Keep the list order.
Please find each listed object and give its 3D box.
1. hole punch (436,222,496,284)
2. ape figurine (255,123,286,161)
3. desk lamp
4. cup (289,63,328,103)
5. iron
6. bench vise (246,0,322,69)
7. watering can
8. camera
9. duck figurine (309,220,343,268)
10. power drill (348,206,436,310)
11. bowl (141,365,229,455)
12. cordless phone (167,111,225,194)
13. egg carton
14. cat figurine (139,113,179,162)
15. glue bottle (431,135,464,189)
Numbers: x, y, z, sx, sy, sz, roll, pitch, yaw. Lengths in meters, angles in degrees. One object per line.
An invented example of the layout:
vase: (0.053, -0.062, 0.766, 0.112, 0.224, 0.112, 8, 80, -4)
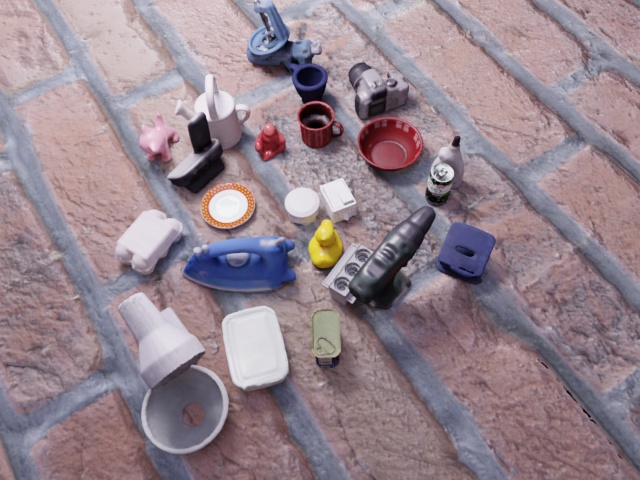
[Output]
hole punch: (0.319, 0.029, 1.251, 0.108, 0.091, 0.101, 22, 64, 13)
ape figurine: (-0.124, -0.252, 1.417, 0.077, 0.092, 0.076, 4, 62, 4)
desk lamp: (-0.307, 0.199, 1.108, 0.118, 0.214, 0.203, -36, 66, -16)
cup: (-0.034, -0.402, 1.494, 0.117, 0.095, 0.092, 39, 69, 20)
iron: (-0.183, 0.037, 1.233, 0.258, 0.141, 0.118, -4, 61, -1)
bench vise: (-0.100, -0.544, 1.502, 0.207, 0.220, 0.121, -3, 61, 0)
watering can: (-0.262, -0.316, 1.398, 0.173, 0.194, 0.100, -22, 63, -10)
camera: (0.142, -0.408, 1.488, 0.143, 0.101, 0.136, -21, 63, -9)
duck figurine: (0.012, 0.005, 1.277, 0.077, 0.086, 0.104, 6, 62, 5)
power drill: (0.148, 0.053, 1.177, 0.075, 0.208, 0.230, 37, 69, 20)
bowl: (-0.254, 0.334, 1.113, 0.167, 0.075, 0.167, -1, 61, 2)
cordless phone: (-0.304, -0.212, 1.348, 0.094, 0.185, 0.148, 31, 67, 18)
egg carton: (-0.387, 0.003, 1.300, 0.107, 0.069, 0.150, 27, 66, 15)
cat figurine: (-0.404, -0.253, 1.412, 0.067, 0.118, 0.128, 5, 62, 5)
glue bottle: (0.301, -0.184, 1.321, 0.078, 0.173, 0.037, 13, 63, 9)
